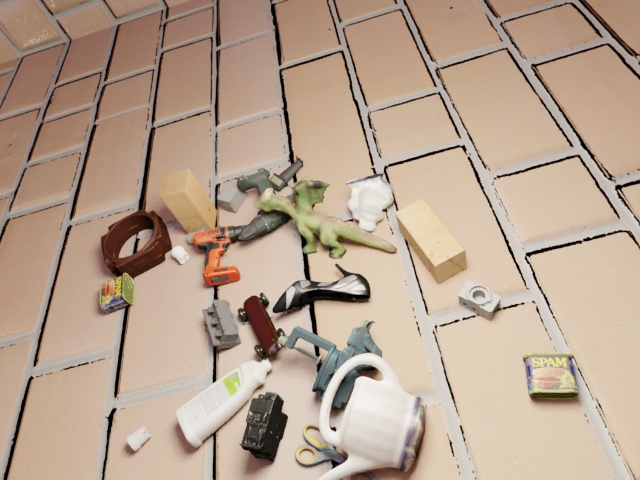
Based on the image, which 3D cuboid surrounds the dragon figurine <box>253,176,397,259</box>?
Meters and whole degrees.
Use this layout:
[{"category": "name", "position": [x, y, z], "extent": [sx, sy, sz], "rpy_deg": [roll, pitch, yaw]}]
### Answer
[{"category": "dragon figurine", "position": [0.004, -0.072, 1.431], "extent": [0.410, 0.237, 0.125], "rpy_deg": [6, 52, 25]}]

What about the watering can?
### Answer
[{"category": "watering can", "position": [0.097, 0.423, 1.089], "extent": [0.225, 0.102, 0.352], "rpy_deg": [16, 73, 12]}]

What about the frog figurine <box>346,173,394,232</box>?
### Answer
[{"category": "frog figurine", "position": [0.150, -0.105, 1.512], "extent": [0.137, 0.122, 0.160], "rpy_deg": [-10, 87, 0]}]
